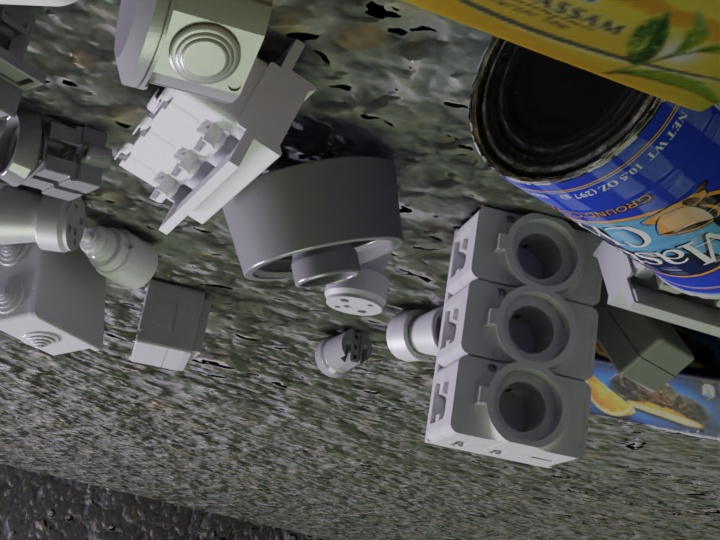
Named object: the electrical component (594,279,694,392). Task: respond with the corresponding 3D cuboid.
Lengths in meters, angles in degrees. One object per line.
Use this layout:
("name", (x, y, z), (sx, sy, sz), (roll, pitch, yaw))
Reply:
("electrical component", (0.197, 0.024, 0.733), (0.047, 0.083, 0.075), (27, 116, -40))

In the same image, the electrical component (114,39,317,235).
("electrical component", (-0.082, -0.075, 0.573), (0.063, 0.078, 0.121), (32, 154, -16))

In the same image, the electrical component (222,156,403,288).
("electrical component", (-0.025, -0.023, 0.652), (0.108, 0.060, 0.108), (-12, 171, -2))

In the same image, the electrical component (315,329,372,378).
("electrical component", (-0.015, 0.078, 1.024), (0.040, 0.040, 0.046), (19, 152, -26))

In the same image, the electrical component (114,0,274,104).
("electrical component", (-0.071, -0.112, 0.453), (0.051, 0.080, 0.080), (12, 161, -22))

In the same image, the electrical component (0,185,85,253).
("electrical component", (-0.236, -0.037, 0.792), (0.055, 0.045, 0.045), (8, 161, 4))

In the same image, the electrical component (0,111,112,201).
("electrical component", (-0.197, -0.072, 0.677), (0.055, 0.048, 0.066), (15, 161, -38))

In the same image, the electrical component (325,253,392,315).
("electrical component", (0.000, 0.000, 0.770), (0.045, 0.055, 0.045), (8, 161, 3))

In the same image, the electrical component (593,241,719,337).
("electrical component", (0.213, 0.000, 0.646), (0.121, 0.078, 0.063), (16, 130, -17))

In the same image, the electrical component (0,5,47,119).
("electrical component", (-0.219, -0.124, 0.510), (0.079, 0.063, 0.121), (-5, 156, 37))

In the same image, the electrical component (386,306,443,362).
("electrical component", (0.056, 0.054, 0.913), (0.055, 0.045, 0.045), (-10, 153, 45))

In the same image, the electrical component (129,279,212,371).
("electrical component", (-0.177, 0.055, 0.998), (0.061, 0.061, 0.096), (13, 161, -11))

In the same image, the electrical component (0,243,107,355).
("electrical component", (-0.251, 0.015, 0.871), (0.048, 0.099, 0.100), (-12, 154, 19))

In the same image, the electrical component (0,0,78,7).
("electrical component", (-0.158, -0.146, 0.433), (0.095, 0.053, 0.059), (5, 160, 12))

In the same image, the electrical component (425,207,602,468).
("electrical component", (0.103, 0.044, 0.700), (0.089, 0.150, 0.061), (13, 161, -11))

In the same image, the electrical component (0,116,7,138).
("electrical component", (-0.243, -0.096, 0.633), (0.048, 0.048, 0.062), (1, 152, 23))

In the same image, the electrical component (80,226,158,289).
("electrical component", (-0.193, -0.014, 0.844), (0.040, 0.040, 0.078), (-2, 158, 29))
